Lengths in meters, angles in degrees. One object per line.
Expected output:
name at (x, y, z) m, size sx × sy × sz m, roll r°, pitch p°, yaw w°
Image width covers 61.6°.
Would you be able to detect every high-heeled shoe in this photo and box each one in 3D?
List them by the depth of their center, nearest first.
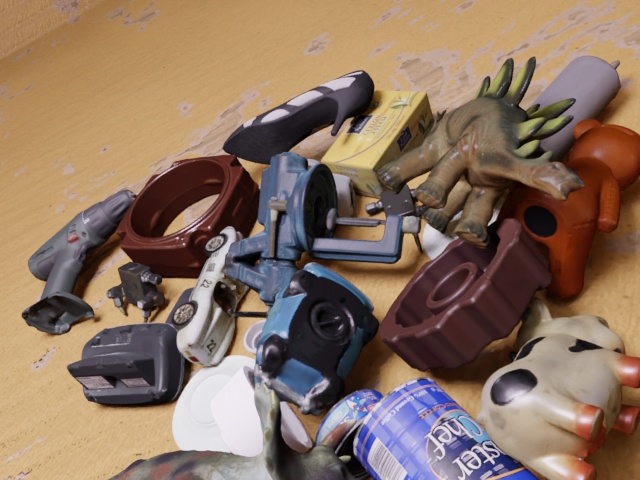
high-heeled shoe at (-0.037, -0.200, 0.842) m, size 0.249 × 0.086 × 0.145 m, roll -1°, pitch 51°, yaw 30°

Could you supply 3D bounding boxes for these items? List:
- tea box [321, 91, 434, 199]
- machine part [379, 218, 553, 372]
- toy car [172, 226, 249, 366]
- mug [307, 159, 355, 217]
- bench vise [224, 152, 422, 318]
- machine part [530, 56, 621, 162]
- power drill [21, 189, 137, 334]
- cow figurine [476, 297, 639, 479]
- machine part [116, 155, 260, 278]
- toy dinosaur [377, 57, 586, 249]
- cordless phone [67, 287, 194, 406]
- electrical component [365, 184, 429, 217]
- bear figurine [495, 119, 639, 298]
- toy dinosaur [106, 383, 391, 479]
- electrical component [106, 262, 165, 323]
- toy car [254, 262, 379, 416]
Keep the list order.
tea box at (0.091, -0.148, 0.813) m, size 0.098 × 0.068 × 0.169 m, roll 13°, pitch 58°, yaw 37°
machine part at (0.142, 0.056, 0.541) m, size 0.179 × 0.056 × 0.179 m, roll -42°, pitch 7°, yaw 6°
toy car at (-0.135, 0.070, 0.721) m, size 0.056 × 0.073 × 0.202 m, roll -7°, pitch 46°, yaw 27°
mug at (-0.006, -0.069, 0.769) m, size 0.107 × 0.109 × 0.081 m, roll -3°, pitch 35°, yaw 11°
bench vise at (0.002, 0.001, 0.666) m, size 0.241 × 0.128 × 0.223 m, roll 3°, pitch 73°, yaw 21°
machine part at (0.311, -0.159, 0.700) m, size 0.243 × 0.079 × 0.079 m, roll -46°, pitch 45°, yaw -15°
power drill at (-0.395, 0.035, 0.872) m, size 0.232 × 0.086 × 0.207 m, roll -28°, pitch 49°, yaw 20°
cow figurine at (0.200, 0.116, 0.458) m, size 0.127 × 0.085 × 0.195 m, roll 16°, pitch 26°, yaw 41°
machine part at (-0.208, -0.042, 0.860) m, size 0.202 × 0.087 × 0.201 m, roll -2°, pitch 50°, yaw 29°
toy dinosaur at (0.173, -0.107, 0.622) m, size 0.198 × 0.105 × 0.472 m, roll -45°, pitch 15°, yaw 5°
cordless phone at (-0.235, 0.130, 0.732) m, size 0.147 × 0.088 × 0.184 m, roll -9°, pitch 35°, yaw 22°
electrical component at (0.109, -0.045, 0.739) m, size 0.094 × 0.021 × 0.063 m, roll -17°, pitch 45°, yaw 13°
bear figurine at (0.286, -0.049, 0.599) m, size 0.120 × 0.131 × 0.196 m, roll 32°, pitch 49°, yaw 33°
toy dinosaur at (-0.138, 0.237, 0.436) m, size 0.405 × 0.131 × 0.192 m, roll -23°, pitch 15°, yaw 21°
electrical component at (-0.273, 0.078, 0.799) m, size 0.102 × 0.078 × 0.045 m, roll 16°, pitch 35°, yaw 32°
toy car at (-0.014, 0.113, 0.567) m, size 0.103 × 0.109 × 0.162 m, roll -53°, pitch 7°, yaw 47°
